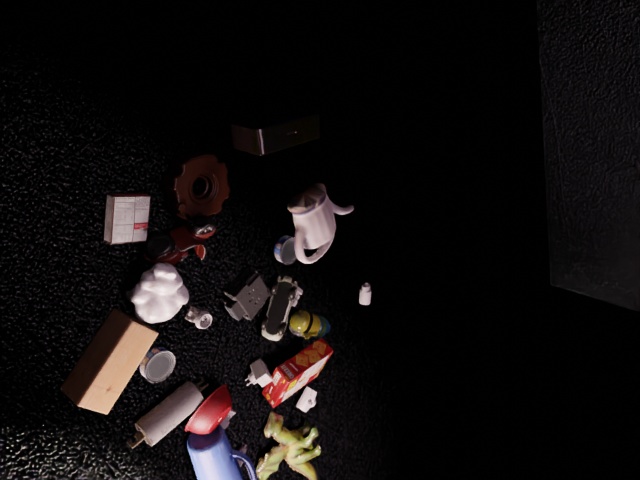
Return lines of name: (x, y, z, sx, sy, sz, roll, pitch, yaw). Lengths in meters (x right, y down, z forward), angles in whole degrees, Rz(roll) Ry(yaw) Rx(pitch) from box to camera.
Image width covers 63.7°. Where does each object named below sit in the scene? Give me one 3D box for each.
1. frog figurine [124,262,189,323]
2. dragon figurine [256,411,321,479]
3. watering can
frog figurine: (-0.367, 0.122, 1.202, 0.136, 0.157, 0.125, 18, 53, -37)
dragon figurine: (-0.118, 0.759, 1.797, 0.244, 0.123, 0.403, -16, 114, -26)
watering can: (0.005, -0.082, 1.625, 0.355, 0.104, 0.220, -52, 136, -43)
